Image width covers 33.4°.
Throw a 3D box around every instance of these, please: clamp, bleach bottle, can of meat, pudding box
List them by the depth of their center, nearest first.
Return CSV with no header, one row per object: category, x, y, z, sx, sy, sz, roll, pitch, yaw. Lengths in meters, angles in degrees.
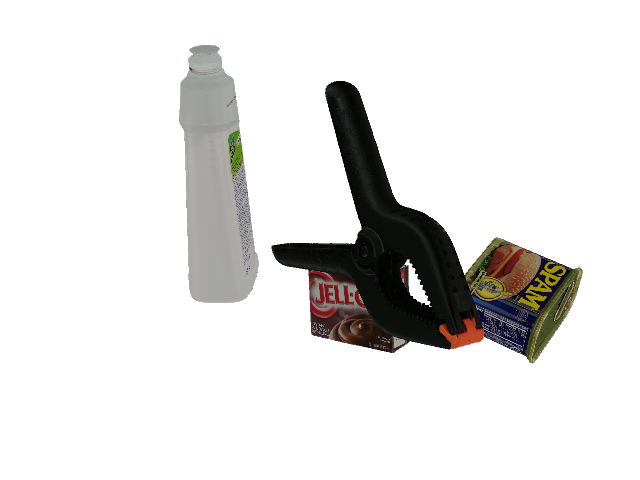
clamp,0.043,-0.005,0.761,0.036,0.165,0.210,-11,38,-36
can of meat,0.175,0.050,0.961,0.084,0.057,0.101,24,44,23
bleach bottle,-0.103,-0.068,1.048,0.068,0.251,0.102,0,27,3
pudding box,0.041,0.064,1.141,0.114,0.090,0.039,8,19,35
